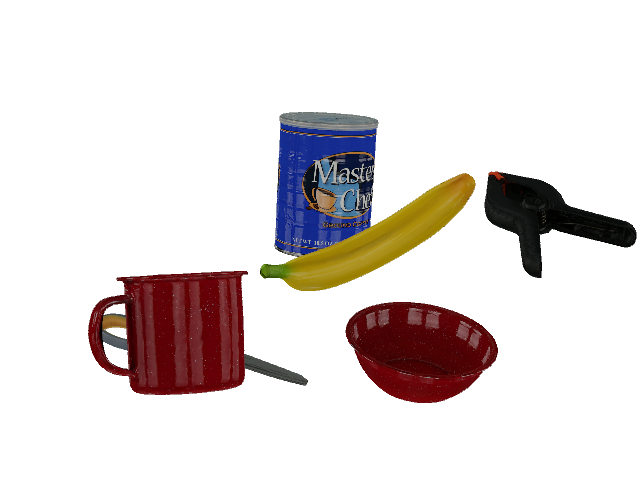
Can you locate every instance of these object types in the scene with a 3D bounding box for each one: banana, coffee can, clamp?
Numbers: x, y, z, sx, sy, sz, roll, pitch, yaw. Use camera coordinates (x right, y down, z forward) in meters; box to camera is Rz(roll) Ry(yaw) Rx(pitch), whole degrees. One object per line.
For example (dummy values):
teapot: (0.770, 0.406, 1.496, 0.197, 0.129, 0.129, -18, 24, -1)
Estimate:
banana: (0.048, 0.001, 0.923, 0.198, 0.037, 0.069, -26, -15, 9)
coffee can: (0.005, -0.059, 1.120, 0.103, 0.140, 0.103, 3, 13, -1)
clamp: (0.227, -0.024, 1.056, 0.120, 0.039, 0.171, -7, 34, -14)

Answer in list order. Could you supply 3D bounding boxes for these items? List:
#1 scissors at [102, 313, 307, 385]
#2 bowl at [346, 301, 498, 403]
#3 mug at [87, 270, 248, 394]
scissors: (-0.104, 0.087, 0.980, 0.202, 0.016, 0.096, 10, 28, 5)
bowl: (0.104, 0.126, 1.136, 0.162, 0.055, 0.162, 5, 24, -2)
mug: (-0.105, 0.065, 0.747, 0.117, 0.081, 0.093, -2, -2, -35)
